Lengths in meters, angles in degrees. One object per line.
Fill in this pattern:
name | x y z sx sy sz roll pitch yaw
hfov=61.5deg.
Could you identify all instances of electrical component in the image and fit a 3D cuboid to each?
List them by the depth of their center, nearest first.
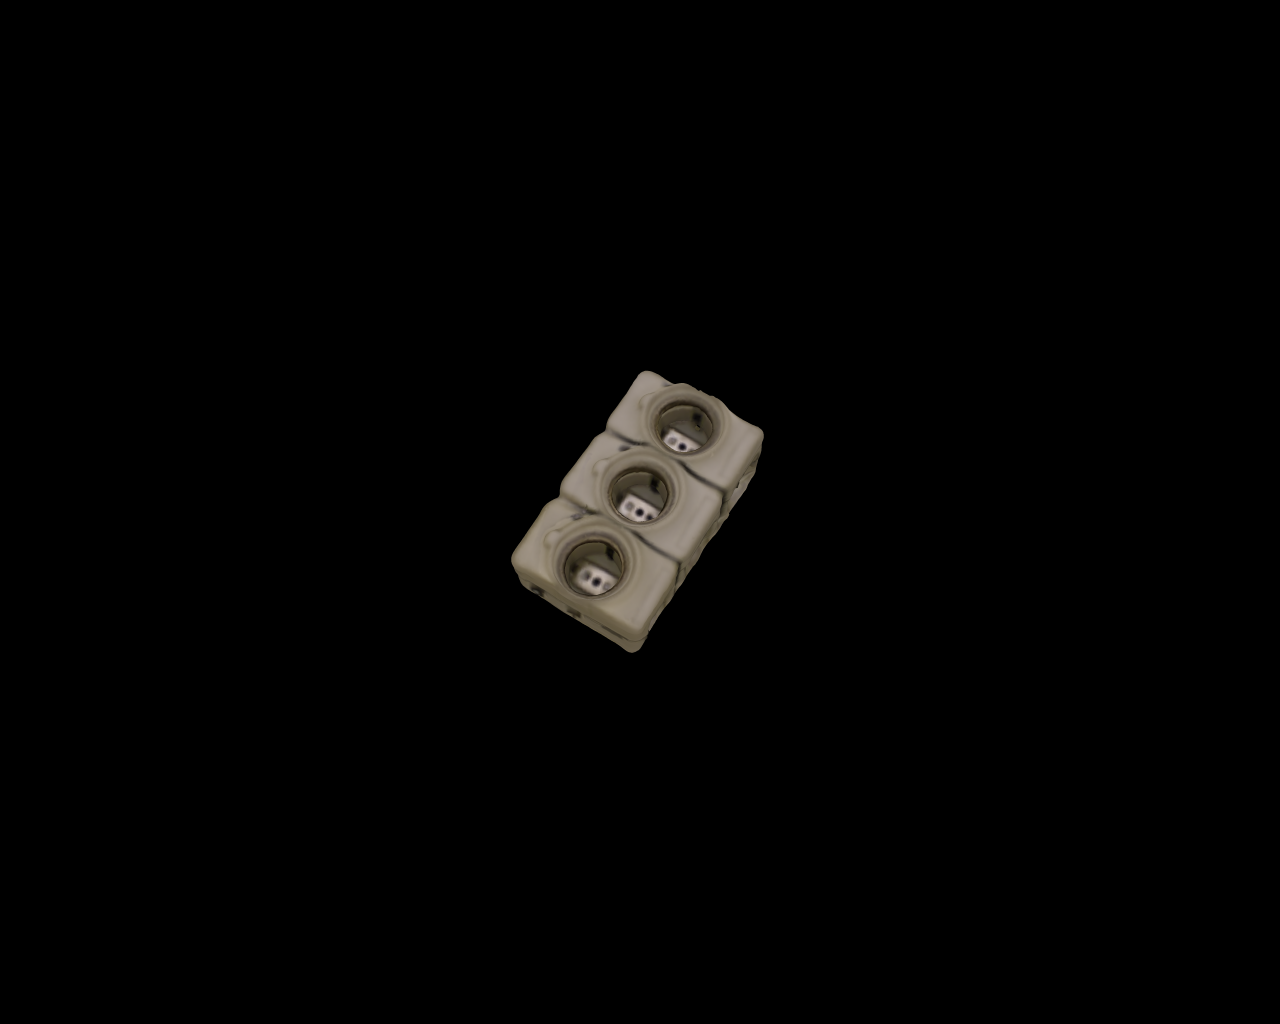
electrical component | 0.001 -0.003 0.650 0.089 0.150 0.061 30 -19 12
